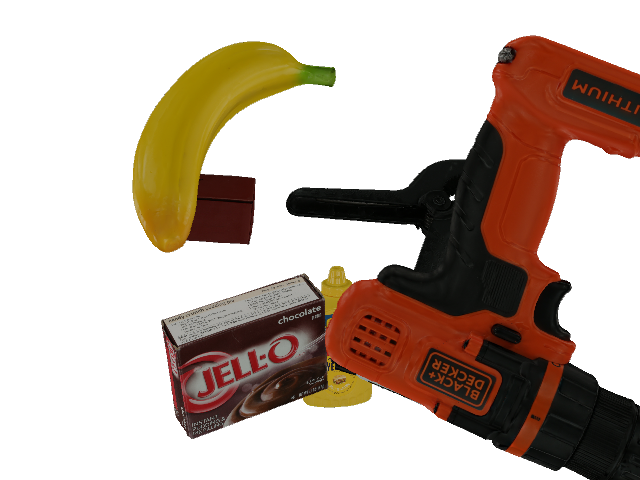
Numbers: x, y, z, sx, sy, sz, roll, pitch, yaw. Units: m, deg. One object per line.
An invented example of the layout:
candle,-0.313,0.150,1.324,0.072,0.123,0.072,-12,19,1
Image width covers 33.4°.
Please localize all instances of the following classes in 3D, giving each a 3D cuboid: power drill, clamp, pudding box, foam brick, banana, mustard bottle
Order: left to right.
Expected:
banana,-0.060,-0.067,0.604,0.070,0.037,0.197,20,44,18
foam brick,-0.106,-0.033,1.084,0.078,0.051,0.053,4,30,0
pudding box,-0.052,0.081,0.757,0.113,0.090,0.039,-19,42,-20
mustard bottle,0.022,0.126,1.428,0.096,0.192,0.058,-2,18,-6
clamp,0.098,-0.012,0.891,0.209,0.036,0.165,-19,52,-22
power drill,0.116,0.012,0.505,0.184,0.188,0.057,24,7,4

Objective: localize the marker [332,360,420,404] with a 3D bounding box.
marker,0.068,0.140,1.063,0.121,0.020,0.020,21,5,14
